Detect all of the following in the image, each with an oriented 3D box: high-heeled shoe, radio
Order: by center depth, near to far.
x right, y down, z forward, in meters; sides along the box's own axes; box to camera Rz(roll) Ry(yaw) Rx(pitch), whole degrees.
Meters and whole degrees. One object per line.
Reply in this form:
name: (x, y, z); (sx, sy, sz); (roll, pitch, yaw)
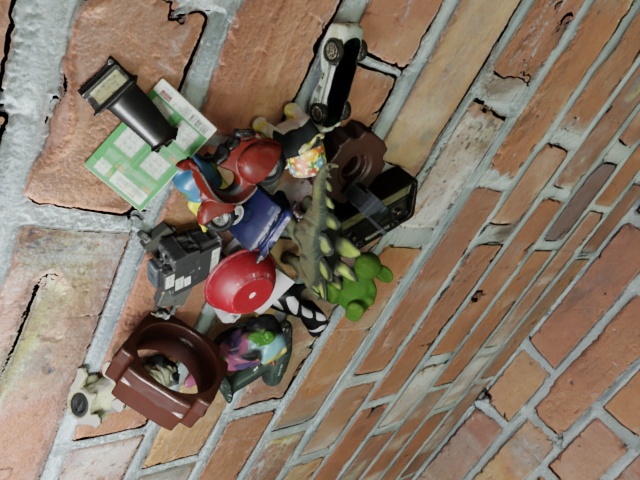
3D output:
radio: (0.115, -0.064, 1.239); (0.230, 0.073, 0.131); (-28, 141, -18)
high-heeled shoe: (-0.064, 0.188, 1.326); (0.145, 0.086, 0.248); (-23, 135, -20)

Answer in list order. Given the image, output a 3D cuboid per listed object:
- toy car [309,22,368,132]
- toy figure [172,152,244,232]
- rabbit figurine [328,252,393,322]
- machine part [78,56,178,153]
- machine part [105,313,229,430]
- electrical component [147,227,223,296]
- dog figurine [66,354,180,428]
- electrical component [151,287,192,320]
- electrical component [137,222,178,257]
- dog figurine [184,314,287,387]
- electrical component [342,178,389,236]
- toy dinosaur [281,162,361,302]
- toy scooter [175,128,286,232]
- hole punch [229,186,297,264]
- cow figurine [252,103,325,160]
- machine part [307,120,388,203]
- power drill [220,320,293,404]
toy car: (0.028, -0.285, 0.956); (0.073, 0.056, 0.201); (-19, 139, -37)
toy figure: (-0.194, -0.091, 0.924); (0.082, 0.089, 0.180); (-17, 136, 18)
rabbit figurine: (0.117, 0.102, 1.368); (0.159, 0.121, 0.170); (-16, 140, -41)
machine part: (-0.267, -0.185, 0.768); (0.084, 0.039, 0.138); (-49, 117, -4)
machine part: (-0.294, 0.253, 1.047); (0.201, 0.201, 0.087); (36, 112, -8)
electrical component: (-0.251, 0.039, 0.993); (0.134, 0.058, 0.114); (-26, 151, -36)
dog figurine: (-0.409, 0.312, 1.128); (0.172, 0.121, 0.190); (-16, 169, 19)
electrical component: (-0.294, 0.112, 1.062); (0.078, 0.045, 0.102); (15, 116, -47)
electrical component: (-0.287, -0.003, 0.970); (0.063, 0.021, 0.094); (-41, 149, -3)
dog figurine: (-0.204, 0.249, 1.200); (0.219, 0.108, 0.191); (-17, 176, -30)
electrical component: (0.106, -0.066, 1.101); (0.048, 0.119, 0.074); (-47, 145, 6)
toy dinosaur: (-0.002, -0.003, 1.089); (0.105, 0.199, 0.470); (-31, 144, -20)
toy scooter: (-0.146, -0.109, 0.840); (0.184, 0.075, 0.135); (-48, 129, -3)
hole punch: (-0.118, -0.045, 1.009); (0.092, 0.116, 0.142); (27, 108, -32)
cow figurine: (-0.080, -0.166, 0.939); (0.167, 0.098, 0.068); (-30, 148, -17)
machine part: (0.059, -0.158, 1.110); (0.179, 0.056, 0.179); (-26, 141, -24)
power drill: (-0.165, 0.312, 1.365); (0.207, 0.086, 0.231); (-29, 145, -30)
